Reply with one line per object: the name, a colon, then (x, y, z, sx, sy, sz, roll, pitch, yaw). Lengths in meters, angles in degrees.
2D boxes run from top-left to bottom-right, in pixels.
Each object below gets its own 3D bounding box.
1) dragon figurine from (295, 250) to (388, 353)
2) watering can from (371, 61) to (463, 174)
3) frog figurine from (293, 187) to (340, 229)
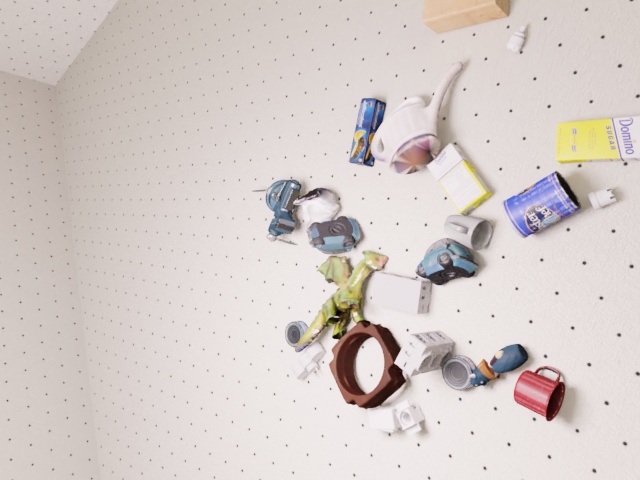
dragon figurine: (0.046, 0.165, 1.581, 0.405, 0.121, 0.249, -33, 45, 30)
watering can: (0.272, -0.319, 1.411, 0.342, 0.103, 0.230, -39, 44, 33)
frog figurine: (0.005, -0.083, 1.649, 0.136, 0.125, 0.158, -21, 108, 29)
